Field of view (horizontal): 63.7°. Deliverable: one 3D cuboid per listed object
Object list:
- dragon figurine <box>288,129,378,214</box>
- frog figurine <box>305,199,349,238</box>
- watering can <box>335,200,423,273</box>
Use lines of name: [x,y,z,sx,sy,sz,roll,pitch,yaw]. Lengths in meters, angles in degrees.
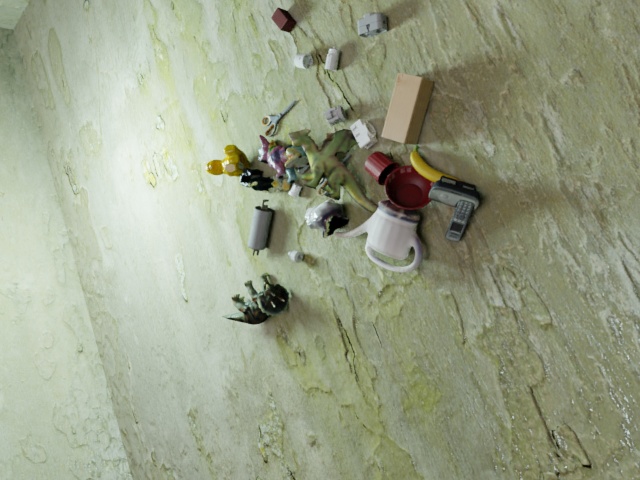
dragon figurine: [0.066,-0.272,1.810,0.411,0.122,0.241,24,98,10]
frog figurine: [0.006,-0.094,1.875,0.138,0.120,0.162,-48,50,-5]
watering can: [0.202,-0.031,1.723,0.351,0.104,0.221,28,109,33]
